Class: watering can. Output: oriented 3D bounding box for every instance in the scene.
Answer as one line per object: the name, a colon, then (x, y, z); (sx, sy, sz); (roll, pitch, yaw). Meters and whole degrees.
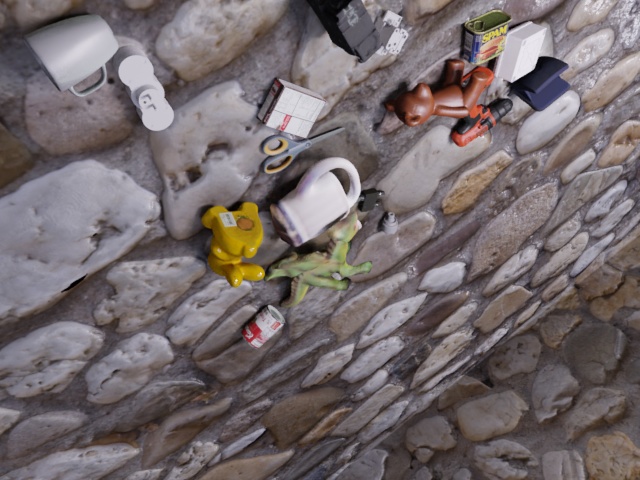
watering can: (0.004, -0.060, 1.201); (0.225, 0.106, 0.341); (-33, 152, -7)

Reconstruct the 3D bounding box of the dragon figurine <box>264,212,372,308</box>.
dragon figurine: (-0.035, 0.068, 1.246); (0.404, 0.124, 0.241); (-40, 147, 29)
